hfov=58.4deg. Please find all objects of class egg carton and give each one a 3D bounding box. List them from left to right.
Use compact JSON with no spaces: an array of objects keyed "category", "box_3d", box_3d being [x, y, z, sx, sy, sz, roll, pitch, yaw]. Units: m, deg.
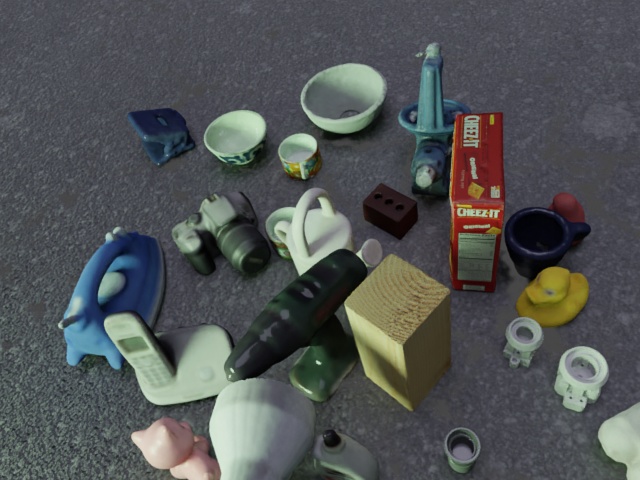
[{"category":"egg carton","box_3d":[0.412,0.235,0.666,0.150,0.069,0.107,-26,53,-6]}]

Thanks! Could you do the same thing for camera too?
[{"category":"camera","box_3d":[-0.156,-0.003,0.949,0.143,0.101,0.136,-35,55,-13]}]

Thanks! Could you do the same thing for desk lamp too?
[{"category":"desk lamp","box_3d":[-0.059,0.288,0.645,0.117,0.214,0.203,-5,54,10]}]

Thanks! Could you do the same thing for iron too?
[{"category":"iron","box_3d":[-0.330,0.067,0.912,0.118,0.142,0.258,1,55,14]}]

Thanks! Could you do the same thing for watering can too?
[{"category":"watering can","box_3d":[0.009,0.001,0.849,0.172,0.194,0.101,0,55,13]}]

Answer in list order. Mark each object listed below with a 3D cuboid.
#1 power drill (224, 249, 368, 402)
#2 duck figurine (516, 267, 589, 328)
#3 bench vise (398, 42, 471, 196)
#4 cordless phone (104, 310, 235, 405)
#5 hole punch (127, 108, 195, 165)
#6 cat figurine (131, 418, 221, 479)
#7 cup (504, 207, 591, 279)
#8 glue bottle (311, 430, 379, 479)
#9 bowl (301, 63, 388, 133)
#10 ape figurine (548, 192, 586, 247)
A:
[{"category":"power drill","box_3d":[-0.015,0.129,0.753,0.075,0.209,0.230,27,65,28]},{"category":"duck figurine","box_3d":[0.326,0.069,0.796,0.104,0.086,0.077,-24,53,-5]},{"category":"bench vise","box_3d":[0.193,-0.190,0.930,0.121,0.220,0.207,-10,53,6]},{"category":"cordless phone","box_3d":[-0.202,0.150,0.795,0.147,0.185,0.094,-14,53,3]},{"category":"hole punch","box_3d":[-0.319,-0.224,1.152,0.101,0.091,0.108,-33,54,-12]},{"category":"cat figurine","box_3d":[-0.176,0.278,0.738,0.127,0.118,0.067,28,65,28]},{"category":"cup","box_3d":[0.326,0.011,0.832,0.117,0.095,0.091,-9,53,6]},{"category":"glue bottle","box_3d":[0.023,0.254,0.675,0.078,0.173,0.037,4,56,16]},{"category":"bowl","box_3d":[0.051,-0.260,1.104,0.167,0.075,0.167,-6,54,9]},{"category":"ape figurine","box_3d":[0.365,-0.037,0.860,0.078,0.092,0.076,-24,53,-5]}]
